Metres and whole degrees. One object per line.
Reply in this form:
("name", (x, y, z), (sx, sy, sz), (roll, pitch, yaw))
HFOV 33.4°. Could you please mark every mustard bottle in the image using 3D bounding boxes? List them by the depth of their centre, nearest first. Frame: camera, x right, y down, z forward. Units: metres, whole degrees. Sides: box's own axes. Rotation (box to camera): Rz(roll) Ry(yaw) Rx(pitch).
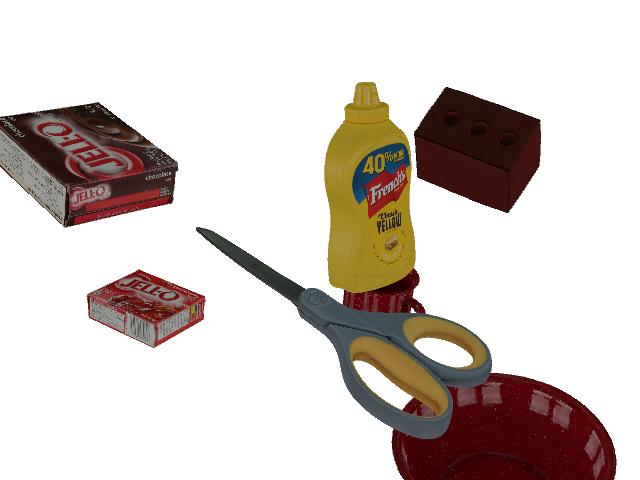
("mustard bottle", (0.046, -0.053, 1.005), (0.096, 0.192, 0.058), (-19, 24, -39))

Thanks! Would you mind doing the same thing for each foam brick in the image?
("foam brick", (0.114, -0.066, 0.774), (0.078, 0.053, 0.051), (23, -30, 22))

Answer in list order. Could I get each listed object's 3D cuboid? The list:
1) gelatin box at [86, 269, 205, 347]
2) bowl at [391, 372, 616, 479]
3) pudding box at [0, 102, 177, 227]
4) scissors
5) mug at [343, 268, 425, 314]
("gelatin box", (-0.168, 0.063, 1.028), (0.089, 0.030, 0.073), (20, 29, 29))
("bowl", (0.133, 0.170, 0.791), (0.162, 0.055, 0.162), (-1, 34, 0))
("pudding box", (-0.171, -0.057, 0.767), (0.089, 0.039, 0.114), (-15, 37, -40))
("scissors", (0.017, 0.038, 0.613), (0.096, 0.016, 0.202), (-15, 42, -32))
("mug", (0.077, 0.080, 1.273), (0.117, 0.081, 0.093), (25, 34, 33))
